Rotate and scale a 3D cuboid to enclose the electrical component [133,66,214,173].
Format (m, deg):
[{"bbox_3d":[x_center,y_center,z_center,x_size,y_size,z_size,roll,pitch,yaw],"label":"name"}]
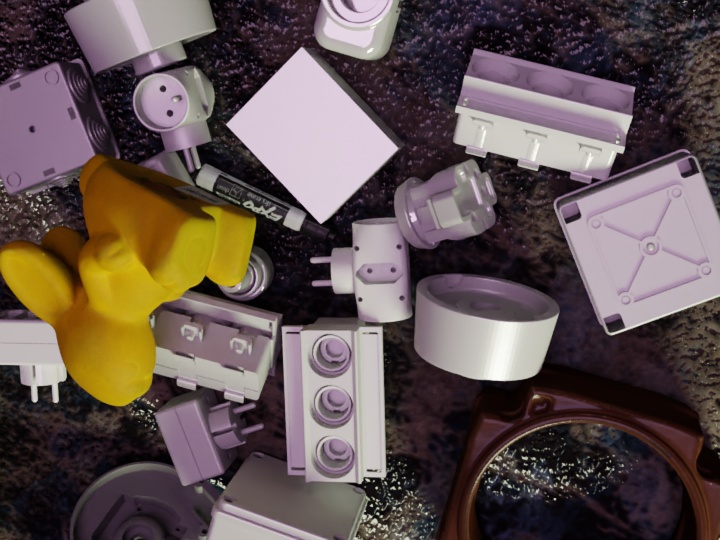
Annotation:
[{"bbox_3d":[-0.139,-0.115,0.835,0.043,0.077,0.079,-12,102,10],"label":"electrical component"}]

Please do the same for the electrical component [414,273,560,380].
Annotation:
[{"bbox_3d":[0.092,0.048,0.816,0.108,0.108,0.060,10,107,7],"label":"electrical component"}]

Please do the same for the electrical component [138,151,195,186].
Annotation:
[{"bbox_3d":[-0.157,-0.041,0.863,0.062,0.061,0.096,-26,103,12],"label":"electrical component"}]

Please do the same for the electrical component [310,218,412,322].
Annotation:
[{"bbox_3d":[0.000,0.000,0.851,0.079,0.043,0.077,-2,99,9],"label":"electrical component"}]

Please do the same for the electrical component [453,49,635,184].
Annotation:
[{"bbox_3d":[0.134,-0.113,0.798,0.121,0.078,0.063,15,130,6],"label":"electrical component"}]

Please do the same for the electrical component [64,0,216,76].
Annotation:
[{"bbox_3d":[-0.161,-0.182,0.815,0.108,0.108,0.060,-18,102,11],"label":"electrical component"}]

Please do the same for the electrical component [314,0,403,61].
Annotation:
[{"bbox_3d":[0.003,-0.208,0.807,0.054,0.059,0.095,17,102,6],"label":"electrical component"}]

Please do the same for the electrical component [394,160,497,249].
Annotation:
[{"bbox_3d":[0.063,-0.048,0.821,0.057,0.078,0.058,-16,97,30],"label":"electrical component"}]

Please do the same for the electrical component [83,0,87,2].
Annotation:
[{"bbox_3d":[-0.201,-0.270,0.828,0.078,0.057,0.113,-16,97,11],"label":"electrical component"}]

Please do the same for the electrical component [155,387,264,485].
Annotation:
[{"bbox_3d":[-0.118,0.131,0.890,0.077,0.047,0.065,-19,96,11],"label":"electrical component"}]

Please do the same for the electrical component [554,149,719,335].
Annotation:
[{"bbox_3d":[0.215,-0.021,0.808,0.109,0.056,0.108,-21,95,11],"label":"electrical component"}]

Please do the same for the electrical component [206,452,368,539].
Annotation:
[{"bbox_3d":[-0.058,0.204,0.862,0.109,0.108,0.056,19,104,5],"label":"electrical component"}]

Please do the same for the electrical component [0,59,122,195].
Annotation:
[{"bbox_3d":[-0.254,-0.114,0.868,0.100,0.048,0.099,-20,96,12],"label":"electrical component"}]

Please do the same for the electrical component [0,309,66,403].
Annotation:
[{"bbox_3d":[-0.267,0.074,0.902,0.083,0.047,0.075,0,99,8],"label":"electrical component"}]

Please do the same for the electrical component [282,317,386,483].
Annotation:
[{"bbox_3d":[-0.018,0.101,0.861,0.079,0.063,0.121,0,100,9],"label":"electrical component"}]

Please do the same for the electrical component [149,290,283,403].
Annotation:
[{"bbox_3d":[-0.130,0.057,0.864,0.121,0.063,0.078,14,142,6],"label":"electrical component"}]

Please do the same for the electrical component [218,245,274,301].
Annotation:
[{"bbox_3d":[-0.094,0.004,0.857,0.043,0.062,0.043,2,100,9],"label":"electrical component"}]
